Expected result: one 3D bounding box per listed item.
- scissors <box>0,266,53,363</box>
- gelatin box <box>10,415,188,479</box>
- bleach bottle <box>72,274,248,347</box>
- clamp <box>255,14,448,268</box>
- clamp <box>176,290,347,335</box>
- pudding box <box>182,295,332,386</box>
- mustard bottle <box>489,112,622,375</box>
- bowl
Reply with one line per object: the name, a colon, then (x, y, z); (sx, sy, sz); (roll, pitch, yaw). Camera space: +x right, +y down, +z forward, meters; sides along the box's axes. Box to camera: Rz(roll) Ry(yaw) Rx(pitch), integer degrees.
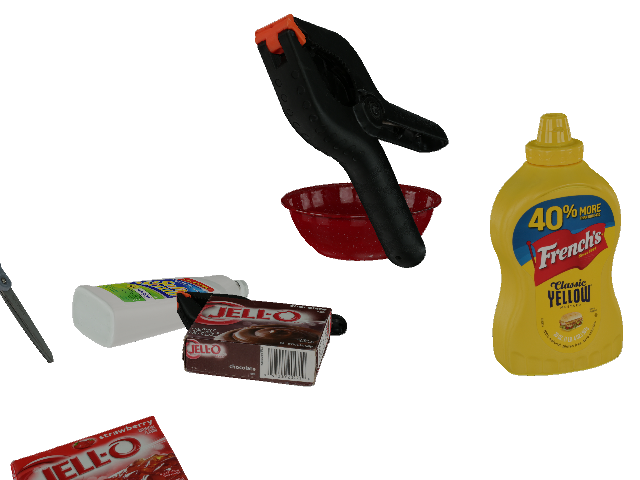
scissors: (-0.325, 0.026, 1.090); (0.016, 0.201, 0.096); (-26, 26, 24)
gelatin box: (-0.125, 0.141, 0.607); (0.089, 0.030, 0.073); (-15, 28, -20)
bleach bottle: (-0.209, 0.085, 1.475); (0.250, 0.068, 0.103); (-11, 26, -44)
clamp: (0.022, -0.064, 0.658); (0.039, 0.120, 0.171); (-27, -47, 33)
clamp: (-0.096, 0.103, 1.257); (0.210, 0.036, 0.164); (14, 23, 27)
pudding box: (-0.051, 0.084, 0.908); (0.113, 0.039, 0.090); (7, 21, 7)
mustard bottle: (0.175, 0.001, 0.791); (0.096, 0.192, 0.058); (-7, 16, -8)
bowl: (0.041, -0.017, 1.074); (0.162, 0.055, 0.162); (-1, 14, 0)
